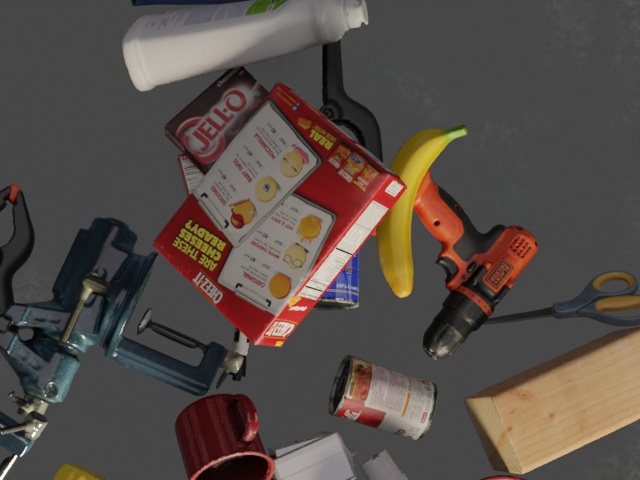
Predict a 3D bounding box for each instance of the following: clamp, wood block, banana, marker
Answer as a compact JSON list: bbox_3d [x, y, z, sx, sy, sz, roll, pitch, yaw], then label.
[{"bbox_3d":[-0.342,0.028,1.118,0.120,0.039,0.171,32,80,-15],"label":"clamp"},{"bbox_3d":[0.280,0.177,1.189,0.206,0.091,0.090,-22,86,-14],"label":"wood block"},{"bbox_3d":[0.094,-0.039,1.145,0.037,0.070,0.198,24,83,-50],"label":"banana"},{"bbox_3d":[0.010,-0.149,1.215,0.164,0.036,0.210,-43,88,-12],"label":"clamp"},{"bbox_3d":[-0.084,0.094,1.167,0.020,0.020,0.121,9,79,-10],"label":"marker"}]

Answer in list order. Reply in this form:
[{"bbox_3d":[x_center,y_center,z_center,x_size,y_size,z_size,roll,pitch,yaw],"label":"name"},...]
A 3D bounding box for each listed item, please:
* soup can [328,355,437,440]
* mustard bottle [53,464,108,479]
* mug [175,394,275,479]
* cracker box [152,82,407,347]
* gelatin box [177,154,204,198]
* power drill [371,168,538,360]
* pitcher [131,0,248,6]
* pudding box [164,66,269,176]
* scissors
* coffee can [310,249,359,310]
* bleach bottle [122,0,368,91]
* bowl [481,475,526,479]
[{"bbox_3d":[0.068,0.172,1.159,0.102,0.069,0.068,18,78,-9],"label":"soup can"},{"bbox_3d":[-0.260,0.330,1.074,0.096,0.058,0.191,26,78,-3],"label":"mustard bottle"},{"bbox_3d":[-0.097,0.204,1.091,0.093,0.117,0.081,6,42,-31],"label":"mug"},{"bbox_3d":[-0.041,-0.024,1.076,0.164,0.072,0.214,42,99,24],"label":"cracker box"},{"bbox_3d":[-0.113,-0.058,1.180,0.073,0.030,0.089,-14,83,-12],"label":"gelatin box"},{"bbox_3d":[0.129,0.016,1.204,0.187,0.057,0.184,42,75,-4],"label":"power drill"},{"bbox_3d":[-0.093,-0.331,1.186,0.242,0.145,0.149,-1,95,-15],"label":"pitcher"},{"bbox_3d":[-0.099,-0.123,1.158,0.090,0.039,0.113,45,74,3],"label":"pudding box"},{"bbox_3d":[0.287,0.069,1.239,0.202,0.016,0.096,1,37,12],"label":"scissors"},{"bbox_3d":[-0.008,0.001,1.154,0.102,0.103,0.140,3,81,-11],"label":"coffee can"},{"bbox_3d":[-0.075,-0.219,1.128,0.251,0.102,0.068,-6,121,15],"label":"bleach bottle"},{"bbox_3d":[0.192,0.337,1.163,0.162,0.055,0.162,2,81,-11],"label":"bowl"}]
